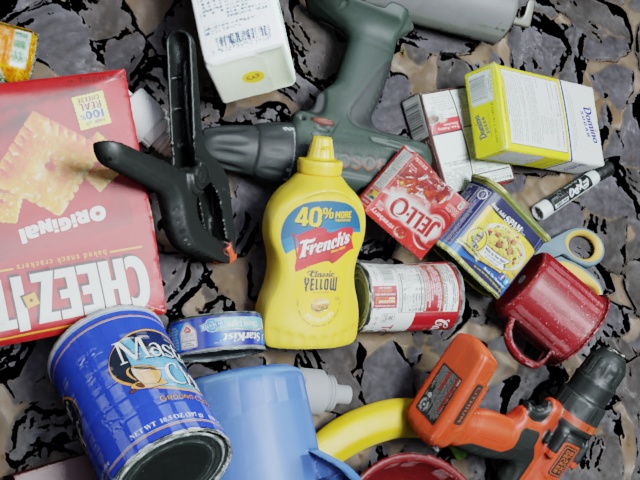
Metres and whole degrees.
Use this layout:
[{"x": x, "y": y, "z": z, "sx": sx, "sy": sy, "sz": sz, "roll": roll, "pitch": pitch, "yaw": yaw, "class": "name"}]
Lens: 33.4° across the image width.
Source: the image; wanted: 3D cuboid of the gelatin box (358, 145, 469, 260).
[{"x": 0.088, "y": -0.034, "z": 1.013, "sx": 0.073, "sy": 0.030, "sz": 0.089, "roll": -49, "pitch": 123, "yaw": 2, "class": "gelatin box"}]

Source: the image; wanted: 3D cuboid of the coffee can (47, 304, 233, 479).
[{"x": -0.146, "y": 0.135, "z": 0.852, "sx": 0.102, "sy": 0.103, "sz": 0.140, "roll": -16, "pitch": 48, "yaw": -26, "class": "coffee can"}]

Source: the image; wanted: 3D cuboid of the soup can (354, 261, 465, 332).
[{"x": 0.079, "y": 0.054, "z": 1.028, "sx": 0.102, "sy": 0.069, "sz": 0.068, "roll": 0, "pitch": 79, "yaw": -23, "class": "soup can"}]

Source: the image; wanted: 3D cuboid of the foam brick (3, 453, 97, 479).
[{"x": -0.213, "y": 0.208, "z": 0.876, "sx": 0.078, "sy": 0.051, "sz": 0.053, "roll": -11, "pitch": 83, "yaw": -26, "class": "foam brick"}]

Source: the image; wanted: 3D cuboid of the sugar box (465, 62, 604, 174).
[{"x": 0.226, "y": -0.124, "z": 1.116, "sx": 0.175, "sy": 0.048, "sz": 0.093, "roll": 5, "pitch": 75, "yaw": -45, "class": "sugar box"}]

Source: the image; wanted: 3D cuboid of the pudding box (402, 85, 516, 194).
[{"x": 0.144, "y": -0.102, "z": 1.107, "sx": 0.089, "sy": 0.039, "sz": 0.113, "roll": -13, "pitch": 87, "yaw": -28, "class": "pudding box"}]

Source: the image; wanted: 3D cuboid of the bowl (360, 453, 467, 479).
[{"x": 0.074, "y": 0.279, "z": 0.985, "sx": 0.161, "sy": 0.055, "sz": 0.162, "roll": 5, "pitch": 77, "yaw": -23, "class": "bowl"}]

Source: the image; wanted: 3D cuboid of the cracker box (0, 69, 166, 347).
[{"x": -0.230, "y": -0.027, "z": 0.895, "sx": 0.164, "sy": 0.072, "sz": 0.214, "roll": -10, "pitch": 91, "yaw": -25, "class": "cracker box"}]

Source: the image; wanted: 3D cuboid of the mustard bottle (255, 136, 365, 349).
[{"x": -0.006, "y": 0.001, "z": 0.972, "sx": 0.096, "sy": 0.058, "sz": 0.192, "roll": 1, "pitch": 100, "yaw": -24, "class": "mustard bottle"}]

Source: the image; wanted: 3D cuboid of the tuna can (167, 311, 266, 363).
[{"x": -0.091, "y": 0.086, "z": 0.937, "sx": 0.086, "sy": 0.086, "sz": 0.034, "roll": -2, "pitch": 78, "yaw": -24, "class": "tuna can"}]

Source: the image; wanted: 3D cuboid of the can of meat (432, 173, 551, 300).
[{"x": 0.166, "y": -0.001, "z": 1.066, "sx": 0.102, "sy": 0.058, "sz": 0.084, "roll": 42, "pitch": 84, "yaw": -26, "class": "can of meat"}]

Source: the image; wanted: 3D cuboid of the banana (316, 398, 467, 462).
[{"x": 0.055, "y": 0.187, "z": 1.006, "sx": 0.197, "sy": 0.037, "sz": 0.069, "roll": -4, "pitch": 81, "yaw": -24, "class": "banana"}]

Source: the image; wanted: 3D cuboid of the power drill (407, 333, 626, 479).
[{"x": 0.188, "y": 0.157, "z": 1.007, "sx": 0.187, "sy": 0.057, "sz": 0.184, "roll": 29, "pitch": 96, "yaw": -30, "class": "power drill"}]

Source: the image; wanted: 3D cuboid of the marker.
[{"x": 0.279, "y": -0.056, "z": 1.166, "sx": 0.121, "sy": 0.020, "sz": 0.020, "roll": -30, "pitch": 92, "yaw": -26, "class": "marker"}]

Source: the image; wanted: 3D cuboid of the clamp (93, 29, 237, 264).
[{"x": -0.122, "y": -0.051, "z": 0.914, "sx": 0.164, "sy": 0.036, "sz": 0.210, "roll": -60, "pitch": 144, "yaw": -47, "class": "clamp"}]

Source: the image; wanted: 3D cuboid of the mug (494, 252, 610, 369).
[{"x": 0.224, "y": 0.075, "z": 1.076, "sx": 0.081, "sy": 0.093, "sz": 0.117, "roll": 40, "pitch": 66, "yaw": -6, "class": "mug"}]

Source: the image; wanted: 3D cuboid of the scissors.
[{"x": 0.229, "y": -0.004, "z": 1.135, "sx": 0.201, "sy": 0.016, "sz": 0.096, "roll": 38, "pitch": 65, "yaw": -12, "class": "scissors"}]

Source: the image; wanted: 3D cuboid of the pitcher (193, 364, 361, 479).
[{"x": -0.040, "y": 0.230, "z": 0.899, "sx": 0.149, "sy": 0.145, "sz": 0.243, "roll": -5, "pitch": 78, "yaw": -19, "class": "pitcher"}]
